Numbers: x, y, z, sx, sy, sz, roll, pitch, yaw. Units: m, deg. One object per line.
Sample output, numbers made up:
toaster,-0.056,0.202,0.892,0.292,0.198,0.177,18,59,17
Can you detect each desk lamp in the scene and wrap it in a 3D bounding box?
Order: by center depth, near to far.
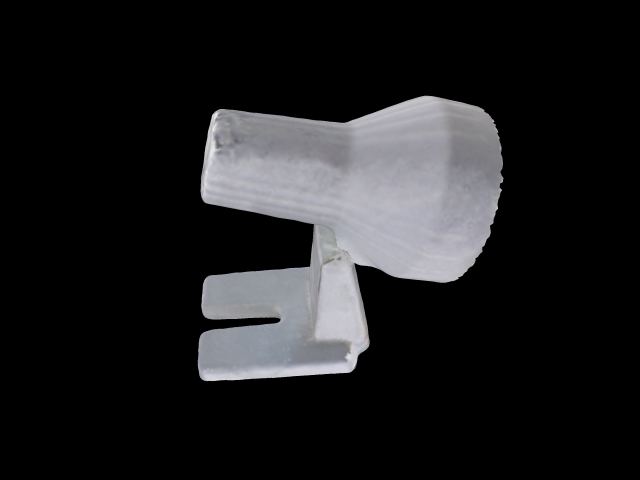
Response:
desk lamp,0.004,0.001,0.400,0.203,0.214,0.118,-5,46,-4
